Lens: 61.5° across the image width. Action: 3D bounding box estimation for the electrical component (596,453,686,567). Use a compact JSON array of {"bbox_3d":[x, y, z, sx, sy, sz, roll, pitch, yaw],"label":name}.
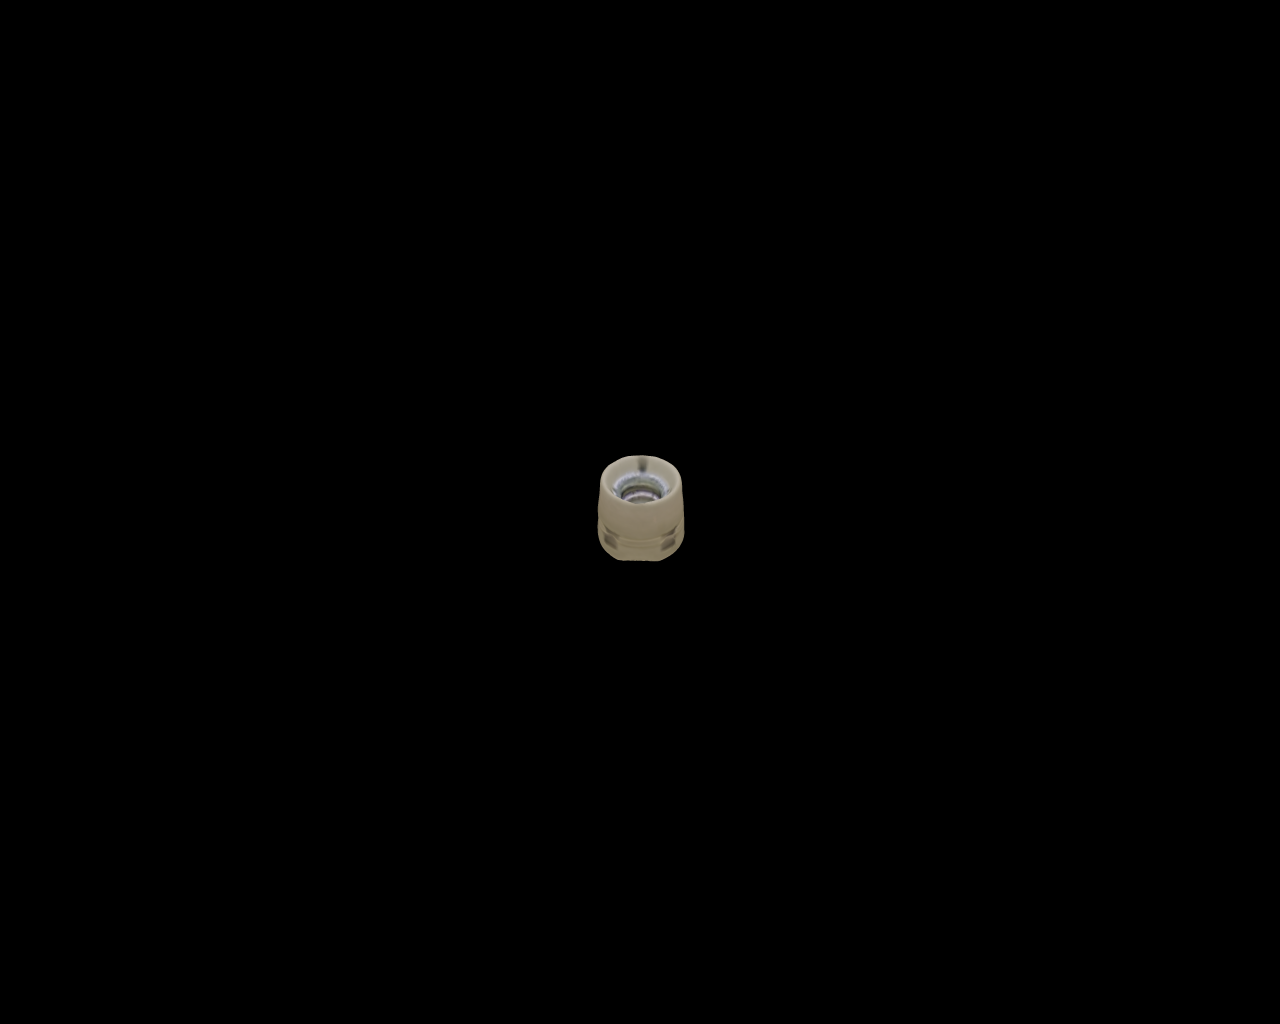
[{"bbox_3d":[0.001,-0.003,0.650,0.055,0.047,0.055,0,42,0],"label":"electrical component"}]
